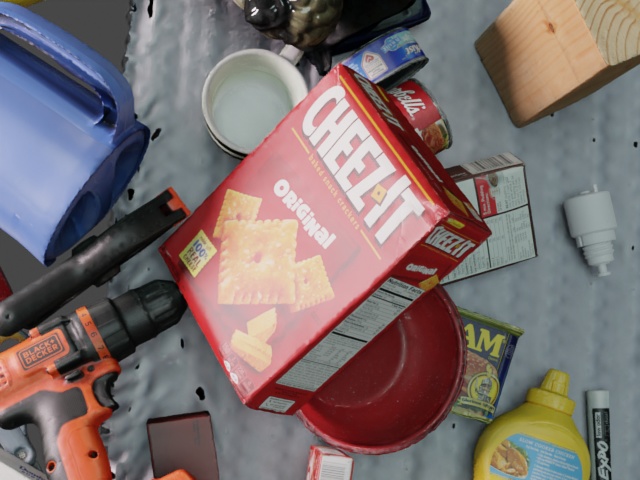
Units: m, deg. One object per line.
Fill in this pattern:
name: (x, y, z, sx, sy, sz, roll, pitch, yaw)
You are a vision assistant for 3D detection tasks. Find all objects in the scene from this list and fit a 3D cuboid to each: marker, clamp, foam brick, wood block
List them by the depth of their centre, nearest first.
clamp: (-0.179, 0.021, 0.830, 0.171, 0.120, 0.039, -34, 98, -15)
foam brick: (-0.108, 0.179, 0.852, 0.053, 0.051, 0.078, -6, 85, -9)
wood block: (0.207, -0.166, 0.852, 0.090, 0.206, 0.091, -26, 88, -9)
marker: (0.239, 0.189, 0.912, 0.020, 0.020, 0.121, 0, 84, -8)

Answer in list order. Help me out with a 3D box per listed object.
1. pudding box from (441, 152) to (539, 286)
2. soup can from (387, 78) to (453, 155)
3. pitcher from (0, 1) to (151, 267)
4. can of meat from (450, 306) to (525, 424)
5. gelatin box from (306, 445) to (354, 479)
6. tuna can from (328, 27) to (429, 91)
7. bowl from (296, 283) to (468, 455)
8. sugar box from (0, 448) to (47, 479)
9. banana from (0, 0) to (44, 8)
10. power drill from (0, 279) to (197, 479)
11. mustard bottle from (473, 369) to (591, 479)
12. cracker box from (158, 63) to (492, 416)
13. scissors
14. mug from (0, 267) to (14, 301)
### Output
pudding box: (0.121, -0.015, 0.895, 0.113, 0.039, 0.090, -15, 112, -7)
soup can: (0.050, -0.082, 0.893, 0.102, 0.068, 0.068, -31, 88, -9)
pitcher: (-0.258, -0.107, 0.821, 0.243, 0.145, 0.149, 36, 84, 1)
can of meat: (0.107, 0.099, 0.887, 0.102, 0.057, 0.084, 19, 85, -4)
gelatin box: (0.002, 0.212, 0.852, 0.030, 0.073, 0.089, 10, 83, -5)
tuna can: (0.046, -0.141, 0.890, 0.086, 0.086, 0.034, -31, 87, -10)
bowl: (0.032, 0.088, 0.843, 0.162, 0.055, 0.162, -4, 78, 21)
sugar box: (-0.265, 0.256, 0.819, 0.093, 0.048, 0.176, 31, 88, -3)
banana: (-0.209, -0.228, 0.874, 0.197, 0.070, 0.037, -31, 96, -26)
power drill: (-0.154, 0.134, 0.802, 0.184, 0.057, 0.188, -28, 64, -11)
mustard bottle: (0.171, 0.200, 0.882, 0.096, 0.058, 0.191, 20, 82, -5)
cracker box: (-0.005, 0.001, 0.798, 0.214, 0.072, 0.164, -44, 56, 18)
scissors: (-0.229, 0.153, 0.857, 0.096, 0.016, 0.202, -44, 91, -9)
mug: (-0.297, 0.021, 0.834, 0.081, 0.093, 0.117, -27, 52, -14)
